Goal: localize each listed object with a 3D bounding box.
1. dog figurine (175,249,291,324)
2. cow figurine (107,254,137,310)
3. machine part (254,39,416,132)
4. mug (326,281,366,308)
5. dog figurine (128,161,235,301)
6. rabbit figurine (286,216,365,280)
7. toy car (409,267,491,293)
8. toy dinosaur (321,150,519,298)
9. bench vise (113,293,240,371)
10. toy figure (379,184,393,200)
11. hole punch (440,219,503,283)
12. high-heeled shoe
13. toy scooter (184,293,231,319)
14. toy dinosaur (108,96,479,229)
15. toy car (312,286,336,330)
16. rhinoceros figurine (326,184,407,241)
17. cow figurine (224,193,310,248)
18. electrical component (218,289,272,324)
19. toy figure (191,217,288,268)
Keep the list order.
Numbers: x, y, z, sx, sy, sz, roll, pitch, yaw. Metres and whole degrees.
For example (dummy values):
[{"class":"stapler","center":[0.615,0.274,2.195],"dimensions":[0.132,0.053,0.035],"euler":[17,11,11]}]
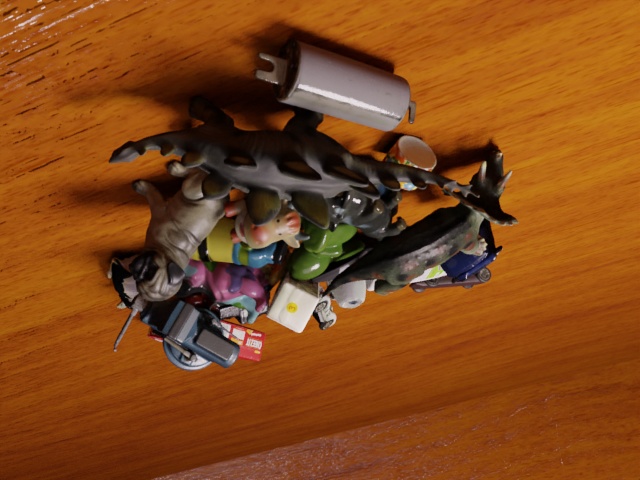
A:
[{"class":"dog figurine","center":[-0.182,0.047,1.012],"dimensions":[0.219,0.191,0.108],"euler":[33,153,-7]},{"class":"cow figurine","center":[-0.367,0.091,1.051],"dimensions":[0.098,0.068,0.167],"euler":[8,142,-19]},{"class":"machine part","center":[0.030,-0.196,0.694],"dimensions":[0.243,0.079,0.079],"euler":[7,145,-29]},{"class":"mug","center":[0.051,0.096,1.161],"dimensions":[0.080,0.107,0.109],"euler":[16,138,-36]},{"class":"dog figurine","center":[-0.201,-0.009,0.820],"dimensions":[0.172,0.191,0.121],"euler":[-25,147,18]},{"class":"rabbit figurine","center":[-0.002,-0.003,0.974],"dimensions":[0.159,0.121,0.170],"euler":[-13,142,-42]},{"class":"toy car","center":[0.312,0.092,1.295],"dimensions":[0.202,0.053,0.089],"euler":[-2,167,-15]},{"class":"toy dinosaur","center":[0.172,0.006,0.922],"dimensions":[0.405,0.131,0.192],"euler":[-32,162,2]},{"class":"bench vise","center":[-0.272,0.171,1.013],"dimensions":[0.223,0.129,0.241],"euler":[24,162,-27]},{"class":"toy figure","center":[0.055,-0.102,0.877],"dimensions":[0.154,0.058,0.064],"euler":[14,110,-29]},{"class":"hole punch","center":[0.288,0.010,1.096],"dimensions":[0.092,0.116,0.142],"euler":[19,138,-29]},{"class":"high-heeled shoe","center":[0.109,0.054,1.093],"dimensions":[0.249,0.086,0.145],"euler":[-30,121,-2]},{"class":"toy scooter","center":[-0.194,0.120,1.156],"dimensions":[0.184,0.075,0.135],"euler":[6,143,-19]},{"class":"toy dinosaur","center":[-0.028,-0.098,0.703],"dimensions":[0.471,0.199,0.105],"euler":[-2,130,-13]},{"class":"toy car","center":[-0.005,0.149,1.258],"dimensions":[0.056,0.074,0.201],"euler":[-37,152,-12]},{"class":"rhinoceros figurine","center":[0.053,-0.055,0.836],"dimensions":[0.112,0.073,0.190],"euler":[-21,151,37]},{"class":"cow figurine","center":[-0.074,-0.039,0.806],"dimensions":[0.127,0.195,0.085],"euler":[-9,109,12]},{"class":"electrical component","center":[-0.157,0.131,1.098],"dimensions":[0.119,0.048,0.074],"euler":[-15,117,-27]},{"class":"toy figure","center":[-0.147,0.004,0.920],"dimensions":[0.180,0.089,0.082],"euler":[15,139,5]}]
